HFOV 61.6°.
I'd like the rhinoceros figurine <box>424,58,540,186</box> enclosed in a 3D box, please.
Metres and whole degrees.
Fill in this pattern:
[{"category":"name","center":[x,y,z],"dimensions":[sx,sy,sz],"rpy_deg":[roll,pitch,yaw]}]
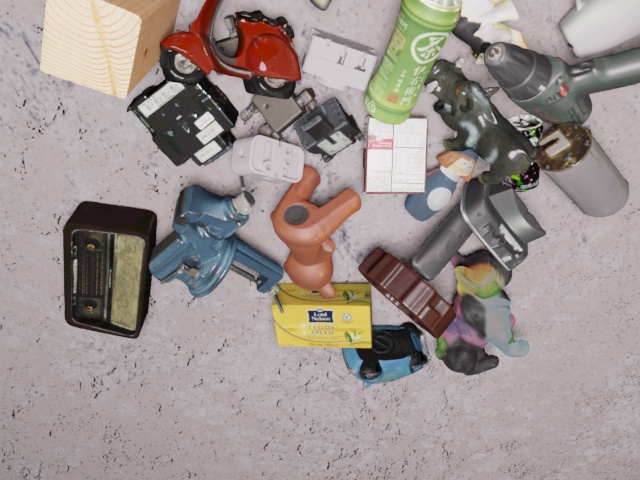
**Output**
[{"category":"rhinoceros figurine","center":[0.210,-0.161,0.730],"dimensions":[0.073,0.112,0.190],"rpy_deg":[-38,81,-5]}]

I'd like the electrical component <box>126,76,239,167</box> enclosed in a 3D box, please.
[{"category":"electrical component","center":[-0.184,-0.171,0.759],"dimensions":[0.115,0.058,0.134],"rpy_deg":[-28,120,19]}]

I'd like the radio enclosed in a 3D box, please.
[{"category":"radio","center":[-0.349,0.052,0.892],"dimensions":[0.131,0.073,0.229],"rpy_deg":[12,122,-9]}]

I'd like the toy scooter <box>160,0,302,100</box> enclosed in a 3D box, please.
[{"category":"toy scooter","center":[-0.102,-0.252,0.667],"dimensions":[0.184,0.075,0.135],"rpy_deg":[3,104,-27]}]

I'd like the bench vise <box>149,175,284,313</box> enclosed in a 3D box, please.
[{"category":"bench vise","center":[-0.141,0.018,0.847],"dimensions":[0.223,0.129,0.240],"rpy_deg":[-43,125,18]}]

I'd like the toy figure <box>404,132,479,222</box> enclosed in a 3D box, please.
[{"category":"toy figure","center":[0.193,-0.096,0.817],"dimensions":[0.064,0.058,0.154],"rpy_deg":[3,132,-51]}]

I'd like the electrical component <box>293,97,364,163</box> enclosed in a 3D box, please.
[{"category":"electrical component","center":[0.005,-0.154,0.741],"dimensions":[0.075,0.048,0.119],"rpy_deg":[-32,159,21]}]

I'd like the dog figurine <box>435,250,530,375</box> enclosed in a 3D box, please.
[{"category":"dog figurine","center":[0.255,0.114,0.929],"dimensions":[0.192,0.108,0.219],"rpy_deg":[-28,115,19]}]

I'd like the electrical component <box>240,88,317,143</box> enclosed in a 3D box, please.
[{"category":"electrical component","center":[-0.054,-0.183,0.764],"dimensions":[0.102,0.045,0.078],"rpy_deg":[-42,87,20]}]

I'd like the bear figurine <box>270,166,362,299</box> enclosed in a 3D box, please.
[{"category":"bear figurine","center":[-0.005,0.000,0.855],"dimensions":[0.132,0.120,0.195],"rpy_deg":[-50,151,-17]}]

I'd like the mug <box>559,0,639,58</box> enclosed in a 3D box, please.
[{"category":"mug","center":[0.358,-0.290,0.678],"dimensions":[0.107,0.081,0.109],"rpy_deg":[-34,121,28]}]

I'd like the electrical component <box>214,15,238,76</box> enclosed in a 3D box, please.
[{"category":"electrical component","center":[-0.122,-0.251,0.728],"dimensions":[0.063,0.021,0.093],"rpy_deg":[-16,123,9]}]

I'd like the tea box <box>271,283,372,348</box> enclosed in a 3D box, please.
[{"category":"tea box","center":[0.007,0.132,0.944],"dimensions":[0.170,0.068,0.098],"rpy_deg":[-1,123,9]}]

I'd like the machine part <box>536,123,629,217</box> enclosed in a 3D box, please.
[{"category":"machine part","center":[0.381,-0.097,0.775],"dimensions":[0.079,0.079,0.243],"rpy_deg":[-41,135,23]}]

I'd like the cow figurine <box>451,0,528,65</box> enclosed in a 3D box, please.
[{"category":"cow figurine","center":[0.199,-0.282,0.686],"dimensions":[0.098,0.068,0.167],"rpy_deg":[-27,117,22]}]

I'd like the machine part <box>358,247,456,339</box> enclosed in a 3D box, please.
[{"category":"machine part","center":[0.141,0.084,0.863],"dimensions":[0.179,0.179,0.056],"rpy_deg":[42,88,-25]}]

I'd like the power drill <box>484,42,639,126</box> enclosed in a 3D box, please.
[{"category":"power drill","center":[0.334,-0.208,0.652],"dimensions":[0.207,0.086,0.232],"rpy_deg":[-19,159,33]}]

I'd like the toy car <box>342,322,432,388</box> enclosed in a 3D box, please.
[{"category":"toy car","center":[0.117,0.217,0.999],"dimensions":[0.162,0.109,0.102],"rpy_deg":[-4,138,-9]}]

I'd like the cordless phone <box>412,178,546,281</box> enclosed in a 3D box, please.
[{"category":"cordless phone","center":[0.239,0.011,0.828],"dimensions":[0.184,0.089,0.146],"rpy_deg":[-47,115,-4]}]

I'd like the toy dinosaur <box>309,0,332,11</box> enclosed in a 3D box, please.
[{"category":"toy dinosaur","center":[0.052,-0.386,0.599],"dimensions":[0.472,0.105,0.198],"rpy_deg":[-16,130,20]}]
